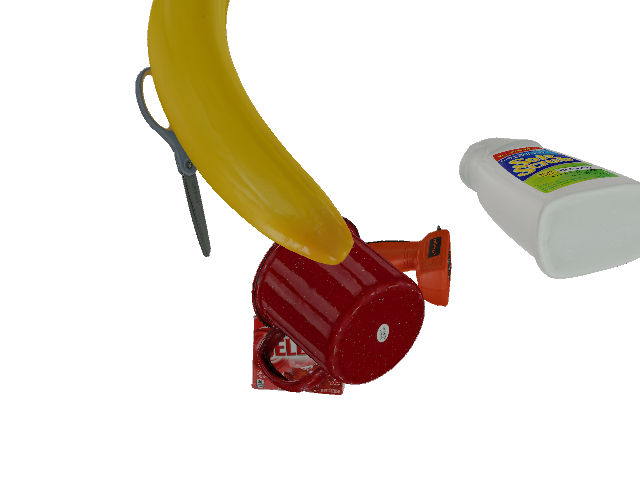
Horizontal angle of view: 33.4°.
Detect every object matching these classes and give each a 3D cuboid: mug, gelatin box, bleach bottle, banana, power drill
[{"bbox_3d":[0.006,0.050,0.707,0.082,0.117,0.093,39,-7,41],"label":"mug"},{"bbox_3d":[-0.020,0.106,1.018,0.089,0.073,0.030,4,13,6],"label":"gelatin box"},{"bbox_3d":[0.175,-0.043,0.904,0.102,0.068,0.251,-12,19,-12],"label":"bleach bottle"},{"bbox_3d":[-0.041,-0.071,0.493,0.069,0.198,0.037,-11,-30,-8],"label":"banana"},{"bbox_3d":[0.050,0.037,1.194,0.188,0.057,0.184,1,29,11],"label":"power drill"}]

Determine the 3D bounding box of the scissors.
[{"bbox_3d":[-0.128,-0.093,1.120,0.096,0.202,0.016,-33,14,-33],"label":"scissors"}]
